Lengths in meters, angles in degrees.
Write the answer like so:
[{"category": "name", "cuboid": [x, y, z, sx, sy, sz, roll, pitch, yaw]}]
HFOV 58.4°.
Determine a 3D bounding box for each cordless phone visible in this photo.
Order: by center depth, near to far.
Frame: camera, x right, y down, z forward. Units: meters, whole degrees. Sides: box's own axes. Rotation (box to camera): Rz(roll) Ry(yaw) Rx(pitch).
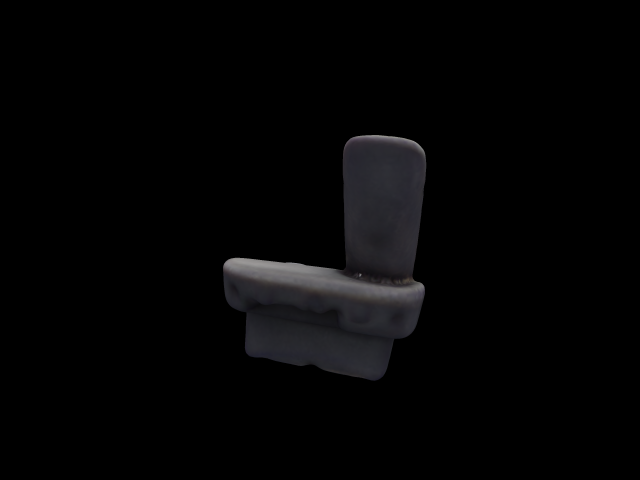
[{"category": "cordless phone", "cuboid": [0.004, 0.001, 0.400, 0.147, 0.185, 0.094, 5, 40, 6]}]
